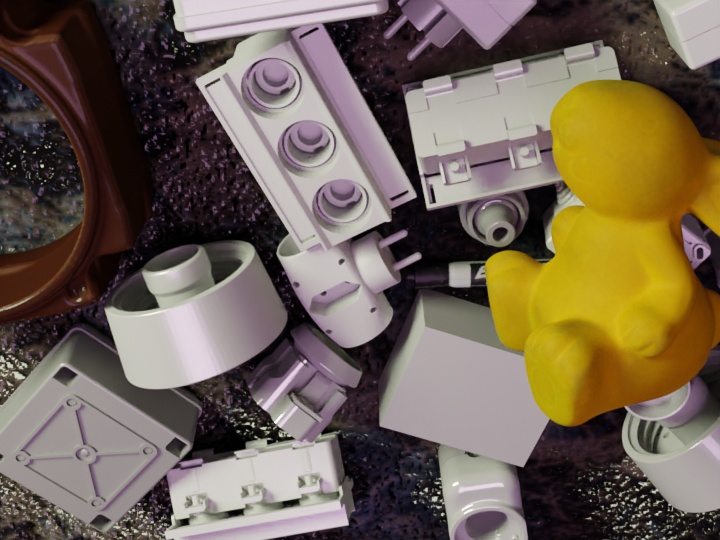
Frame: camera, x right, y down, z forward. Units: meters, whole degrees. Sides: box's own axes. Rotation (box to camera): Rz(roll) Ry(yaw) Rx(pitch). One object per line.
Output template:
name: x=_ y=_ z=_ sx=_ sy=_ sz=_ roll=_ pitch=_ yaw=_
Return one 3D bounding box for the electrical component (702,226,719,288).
electrical component: x=0.279 y=-0.012 z=0.684 sx=0.100 sy=0.048 sz=0.100 roll=39 pitch=111 yaw=-20

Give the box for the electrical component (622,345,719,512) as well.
electrical component: x=0.224 y=0.098 z=0.713 sx=0.060 sy=0.108 sz=0.108 roll=43 pitch=111 yaw=-15

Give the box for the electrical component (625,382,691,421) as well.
electrical component: x=0.175 y=0.046 z=0.698 sx=0.043 sy=0.077 sz=0.079 roll=-36 pitch=109 yaw=18

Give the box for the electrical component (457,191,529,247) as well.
electrical component: x=0.083 y=-0.036 z=0.661 sx=0.043 sy=0.062 sz=0.043 roll=0 pitch=119 yaw=-1

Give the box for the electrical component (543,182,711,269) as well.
electrical component: x=0.159 y=-0.029 z=0.670 sx=0.096 sy=0.061 sz=0.061 roll=36 pitch=113 yaw=-10

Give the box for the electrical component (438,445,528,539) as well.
electrical component: x=0.090 y=0.172 z=0.777 sx=0.054 sy=0.059 sz=0.095 roll=-9 pitch=118 yaw=4

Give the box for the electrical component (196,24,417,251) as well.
electrical component: x=-0.029 y=-0.082 z=0.634 sx=0.079 sy=0.063 sz=0.121 roll=-25 pitch=116 yaw=13

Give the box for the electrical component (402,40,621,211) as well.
electrical component: x=0.090 y=-0.088 z=0.624 sx=0.121 sy=0.063 sz=0.078 roll=-12 pitch=78 yaw=6

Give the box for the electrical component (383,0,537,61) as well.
electrical component: x=0.047 y=-0.152 z=0.606 sx=0.066 sy=0.047 sz=0.077 roll=40 pitch=111 yaw=-20

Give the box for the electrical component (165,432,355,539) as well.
electrical component: x=-0.071 y=0.154 z=0.760 sx=0.121 sy=0.079 sz=0.063 roll=-11 pitch=89 yaw=6

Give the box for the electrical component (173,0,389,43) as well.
electrical component: x=-0.040 y=-0.166 z=0.563 sx=0.109 sy=0.108 sz=0.056 roll=-8 pitch=116 yaw=4

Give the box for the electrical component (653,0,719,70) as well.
electrical component: x=0.206 y=-0.168 z=0.598 sx=0.083 sy=0.047 sz=0.075 roll=-24 pitch=117 yaw=12

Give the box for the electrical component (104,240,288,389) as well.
electrical component: x=-0.106 y=0.019 z=0.667 sx=0.108 sy=0.108 sz=0.060 roll=-16 pitch=112 yaw=8

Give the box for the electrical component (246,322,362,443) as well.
electrical component: x=-0.036 y=0.073 z=0.717 sx=0.058 sy=0.078 sz=0.057 roll=40 pitch=92 yaw=-20

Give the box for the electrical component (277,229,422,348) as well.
electrical component: x=0.000 y=0.000 z=0.691 sx=0.079 sy=0.043 sz=0.077 roll=-27 pitch=116 yaw=14

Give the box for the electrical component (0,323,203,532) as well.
electrical component: x=-0.184 y=0.110 z=0.742 sx=0.109 sy=0.056 sz=0.109 roll=37 pitch=113 yaw=-19
